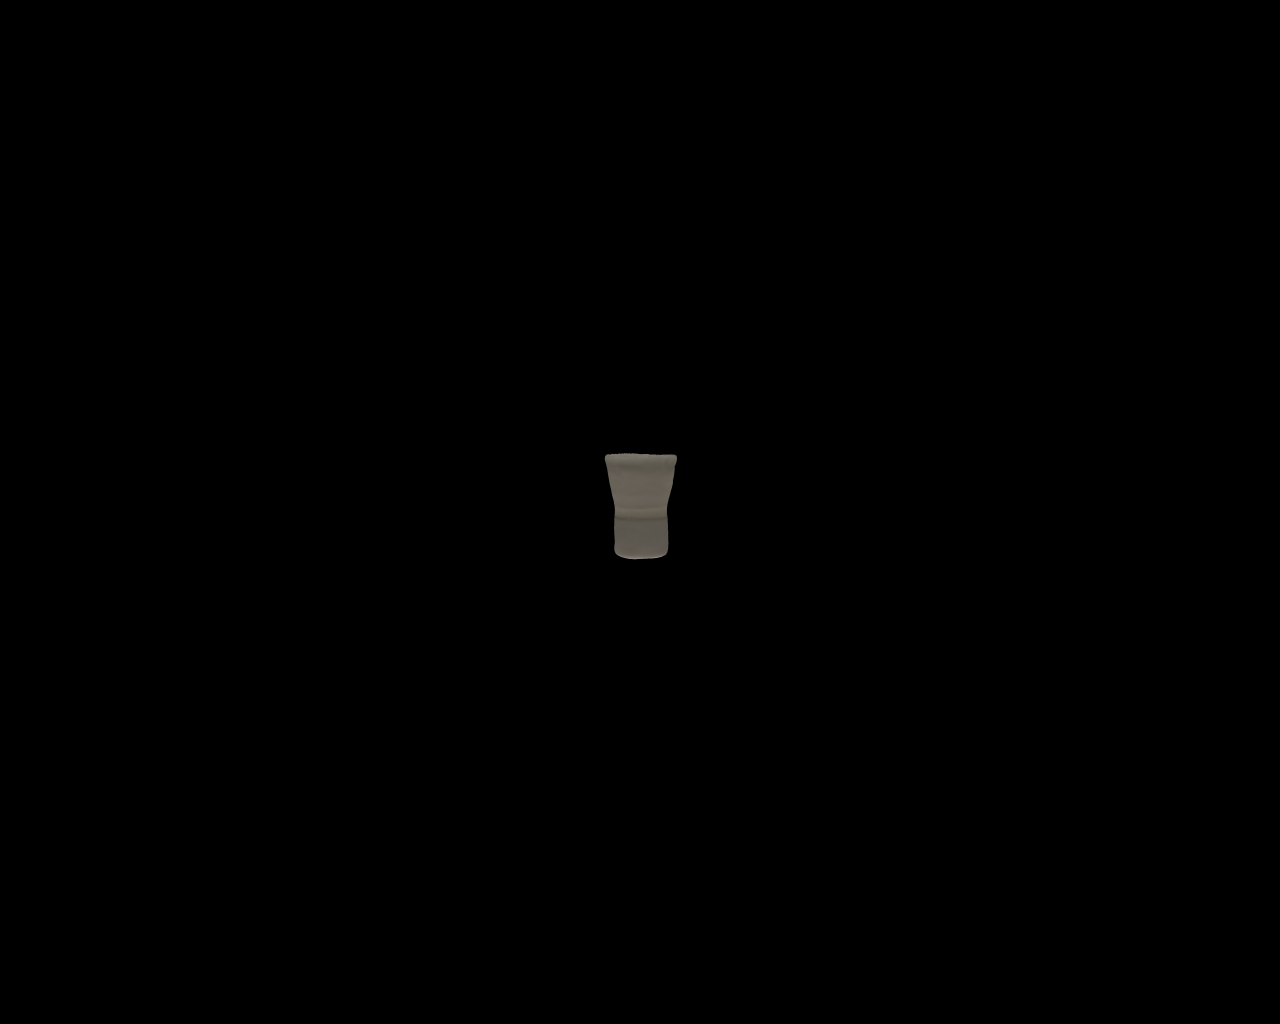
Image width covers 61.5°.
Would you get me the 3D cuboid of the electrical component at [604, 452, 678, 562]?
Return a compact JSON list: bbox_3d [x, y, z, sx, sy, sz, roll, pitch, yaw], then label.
[{"bbox_3d":[0.001,-0.003,0.650,0.044,0.065,0.044,0,7,0],"label":"electrical component"}]
